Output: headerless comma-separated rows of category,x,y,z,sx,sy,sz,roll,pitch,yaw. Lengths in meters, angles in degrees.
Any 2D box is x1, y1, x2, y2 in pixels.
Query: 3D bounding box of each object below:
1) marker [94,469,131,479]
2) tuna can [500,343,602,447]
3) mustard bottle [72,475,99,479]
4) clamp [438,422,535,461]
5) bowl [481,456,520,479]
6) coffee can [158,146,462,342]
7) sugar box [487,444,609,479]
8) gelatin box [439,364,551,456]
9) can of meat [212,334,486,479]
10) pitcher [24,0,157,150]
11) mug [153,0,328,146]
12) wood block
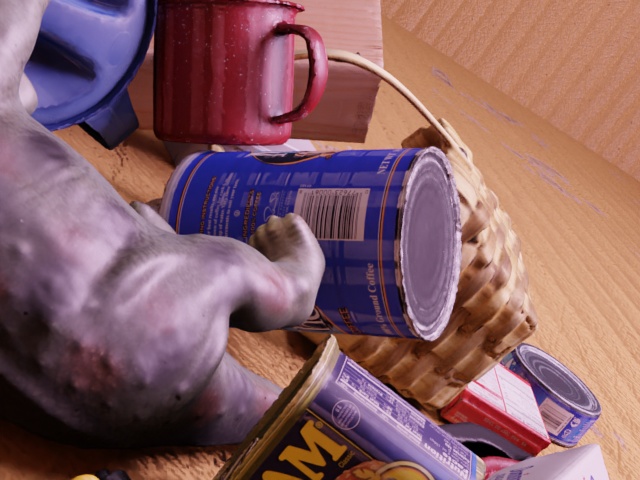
marker,-0.049,0.132,0.403,0.121,0.020,0.020,43,19,24
tuna can,0.175,0.119,0.829,0.086,0.034,0.086,32,18,-12
mustard bottle,-0.031,0.148,0.328,0.096,0.058,0.192,3,36,-49
clamp,0.128,0.150,0.653,0.171,0.039,0.120,31,13,-12
bowl,0.120,0.182,0.523,0.162,0.055,0.162,32,18,-12
coffee can,-0.004,0.001,0.586,0.140,0.103,0.102,1,4,24
sugar box,0.099,0.171,0.388,0.093,0.048,0.176,-1,72,-64
gelatin box,0.117,0.112,0.747,0.073,0.030,0.089,33,18,-10
can of meat,0.006,0.105,0.440,0.084,0.102,0.057,37,18,-1
pitcher,-0.201,-0.150,0.643,0.144,0.149,0.243,0,20,-34
mug,-0.046,-0.097,0.619,0.117,0.081,0.093,6,8,31
wood block,-0.064,-0.136,0.768,0.206,0.090,0.091,3,58,-5
